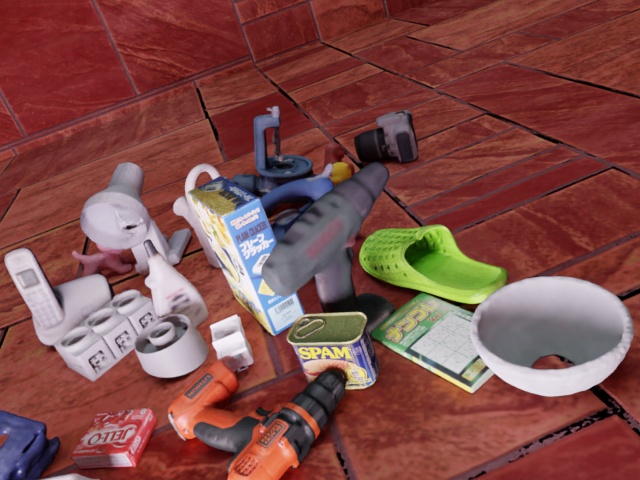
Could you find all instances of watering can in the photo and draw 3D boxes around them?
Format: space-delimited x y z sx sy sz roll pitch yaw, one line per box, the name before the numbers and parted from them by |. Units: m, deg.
watering can | -0.208 -0.051 1.095 0.172 0.194 0.101 -10 30 17

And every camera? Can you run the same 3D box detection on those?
camera | 0.148 -0.239 1.306 0.136 0.101 0.143 -12 29 13

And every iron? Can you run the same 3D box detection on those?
iron | -0.064 -0.035 1.034 0.258 0.142 0.118 -22 28 -6

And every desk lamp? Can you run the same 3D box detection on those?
desk lamp | -0.366 -0.036 1.144 0.117 0.214 0.203 -14 29 10

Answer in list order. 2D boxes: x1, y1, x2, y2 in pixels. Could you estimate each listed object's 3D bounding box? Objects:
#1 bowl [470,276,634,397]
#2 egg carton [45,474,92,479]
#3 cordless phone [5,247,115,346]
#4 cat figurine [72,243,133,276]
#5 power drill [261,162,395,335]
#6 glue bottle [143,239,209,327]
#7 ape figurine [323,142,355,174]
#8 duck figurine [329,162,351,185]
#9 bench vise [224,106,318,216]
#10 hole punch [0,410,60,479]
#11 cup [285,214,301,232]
bowl | 0.257 0.117 0.640 0.167 0.075 0.167 -15 29 8
egg carton | -0.314 0.323 0.633 0.150 0.069 0.107 -14 29 9
cordless phone | -0.458 0.086 1.016 0.147 0.185 0.094 -21 28 -3
cat figurine | -0.452 0.019 1.202 0.128 0.118 0.067 -28 29 -15
power drill | 0.032 0.030 0.790 0.230 0.209 0.075 -36 33 -28
glue bottle | -0.243 0.073 0.920 0.078 0.173 0.037 -36 32 -28
ape figurine | 0.038 -0.173 1.266 0.076 0.092 0.077 -18 28 2
duck figurine | 0.052 -0.118 1.168 0.104 0.086 0.077 -7 31 21
bench vise | -0.113 -0.155 1.193 0.207 0.220 0.121 -24 29 -8
hole punch | -0.419 0.280 0.751 0.101 0.091 0.109 -9 30 19
cup | 0.009 0.003 0.971 0.117 0.095 0.091 -18 28 3
